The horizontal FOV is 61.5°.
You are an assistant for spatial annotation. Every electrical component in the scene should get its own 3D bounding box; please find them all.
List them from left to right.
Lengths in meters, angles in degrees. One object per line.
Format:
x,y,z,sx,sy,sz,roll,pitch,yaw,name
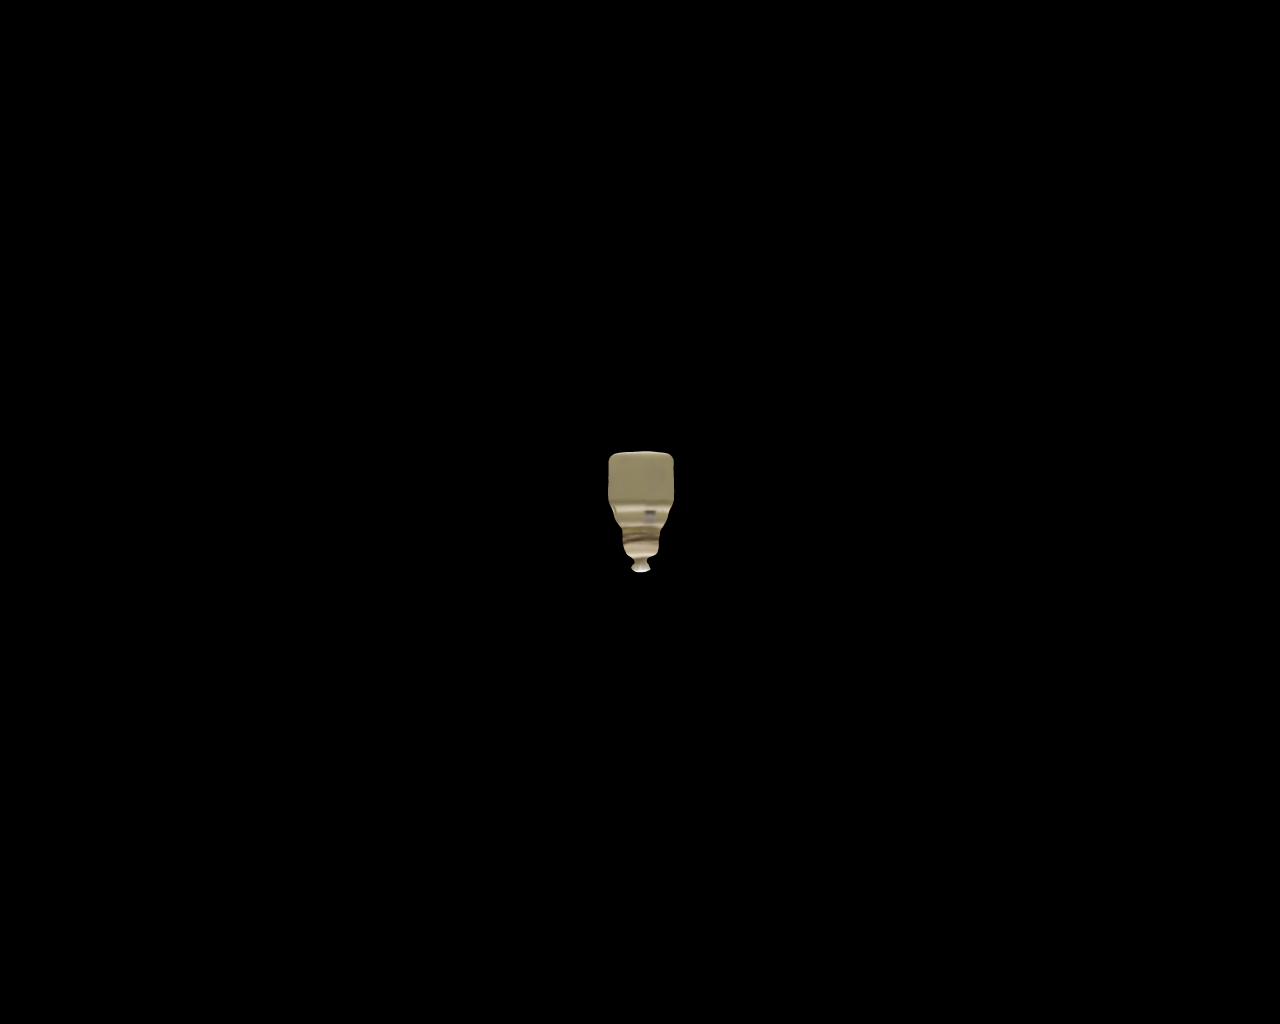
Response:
0.001,-0.003,0.650,0.040,0.078,0.040,0,-2,0,electrical component
